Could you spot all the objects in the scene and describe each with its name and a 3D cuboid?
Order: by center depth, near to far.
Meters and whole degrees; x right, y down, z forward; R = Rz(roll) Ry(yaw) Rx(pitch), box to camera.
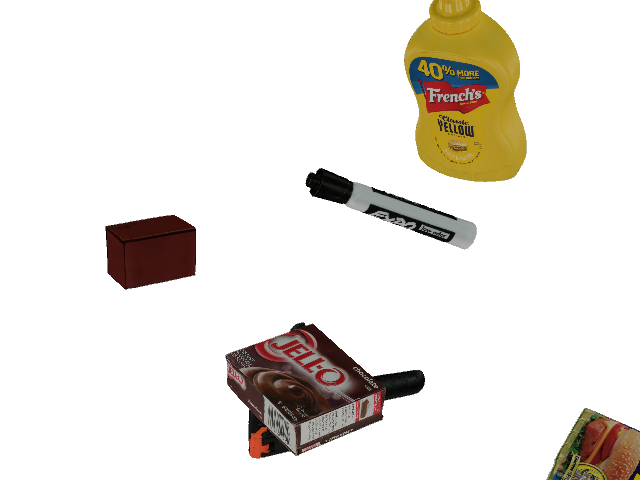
[{"bbox_3d":[0.046,-0.021,0.692,0.121,0.020,0.020,19,-7,-20],"label":"marker"},{"bbox_3d":[0.215,0.179,0.783,0.084,0.057,0.101,22,39,23],"label":"can of meat"},{"bbox_3d":[-0.014,0.122,0.891,0.089,0.039,0.114,-18,38,-29],"label":"pudding box"},{"bbox_3d":[0.120,-0.136,0.897,0.096,0.058,0.191,15,-37,26],"label":"mustard bottle"},{"bbox_3d":[-0.169,0.010,1.067,0.078,0.051,0.053,-11,22,-28],"label":"foam brick"},{"bbox_3d":[0.002,0.159,1.086,0.165,0.036,0.209,15,30,21],"label":"clamp"}]
